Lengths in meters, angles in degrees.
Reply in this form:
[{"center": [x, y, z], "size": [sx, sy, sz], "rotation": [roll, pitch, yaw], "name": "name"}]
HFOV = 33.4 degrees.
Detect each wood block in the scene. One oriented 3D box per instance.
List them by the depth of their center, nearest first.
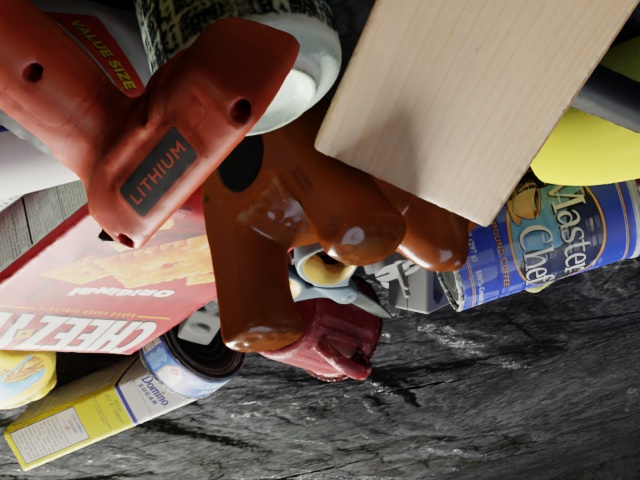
[{"center": [0.079, -0.115, 0.434], "size": [0.091, 0.090, 0.206], "rotation": [25, 137, -1], "name": "wood block"}]

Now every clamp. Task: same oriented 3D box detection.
[{"center": [0.108, -0.100, 0.587], "size": [0.165, 0.036, 0.209], "rotation": [5, 162, 31], "name": "clamp"}]

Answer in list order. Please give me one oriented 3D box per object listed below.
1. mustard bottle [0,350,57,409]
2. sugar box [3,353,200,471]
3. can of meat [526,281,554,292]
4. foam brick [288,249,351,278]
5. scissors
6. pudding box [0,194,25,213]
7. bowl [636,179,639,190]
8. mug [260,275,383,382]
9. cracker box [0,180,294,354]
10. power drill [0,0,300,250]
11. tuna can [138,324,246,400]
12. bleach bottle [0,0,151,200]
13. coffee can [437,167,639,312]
[{"center": [-0.249, 0.086, 0.779], "size": [0.096, 0.058, 0.191], "rotation": [-28, 156, 8], "name": "mustard bottle"}, {"center": [-0.172, 0.134, 0.916], "size": [0.176, 0.048, 0.093], "rotation": [-21, -170, 14], "name": "sugar box"}, {"center": [0.173, 0.001, 0.902], "size": [0.083, 0.057, 0.102], "rotation": [5, 148, -37], "name": "can of meat"}, {"center": [-0.005, 0.001, 0.776], "size": [0.053, 0.051, 0.078], "rotation": [-13, 157, -11], "name": "foam brick"}, {"center": [-0.002, 0.041, 0.779], "size": [0.096, 0.016, 0.201], "rotation": [-19, 157, 2], "name": "scissors"}, {"center": [-0.213, -0.038, 0.555], "size": [0.090, 0.039, 0.113], "rotation": [-31, 155, 29], "name": "pudding box"}, {"center": [0.291, -0.067, 0.838], "size": [0.162, 0.055, 0.162], "rotation": [-15, 157, -7], "name": "bowl"}, {"center": [-0.002, 0.070, 0.861], "size": [0.093, 0.117, 0.081], "rotation": [-50, 142, 13], "name": "mug"}, {"center": [-0.123, 0.001, 0.664], "size": [0.214, 0.072, 0.163], "rotation": [-33, 152, 34], "name": "cracker box"}, {"center": [-0.102, -0.094, 0.368], "size": [0.187, 0.057, 0.185], "rotation": [37, 135, -11], "name": "power drill"}, {"center": [-0.100, 0.080, 0.841], "size": [0.085, 0.086, 0.034], "rotation": [8, 144, -46], "name": "tuna can"}, {"center": [-0.140, -0.071, 0.481], "size": [0.250, 0.102, 0.068], "rotation": [-16, 162, -27], "name": "bleach bottle"}, {"center": [0.152, -0.016, 0.787], "size": [0.140, 0.103, 0.103], "rotation": [-17, 157, -1], "name": "coffee can"}]
